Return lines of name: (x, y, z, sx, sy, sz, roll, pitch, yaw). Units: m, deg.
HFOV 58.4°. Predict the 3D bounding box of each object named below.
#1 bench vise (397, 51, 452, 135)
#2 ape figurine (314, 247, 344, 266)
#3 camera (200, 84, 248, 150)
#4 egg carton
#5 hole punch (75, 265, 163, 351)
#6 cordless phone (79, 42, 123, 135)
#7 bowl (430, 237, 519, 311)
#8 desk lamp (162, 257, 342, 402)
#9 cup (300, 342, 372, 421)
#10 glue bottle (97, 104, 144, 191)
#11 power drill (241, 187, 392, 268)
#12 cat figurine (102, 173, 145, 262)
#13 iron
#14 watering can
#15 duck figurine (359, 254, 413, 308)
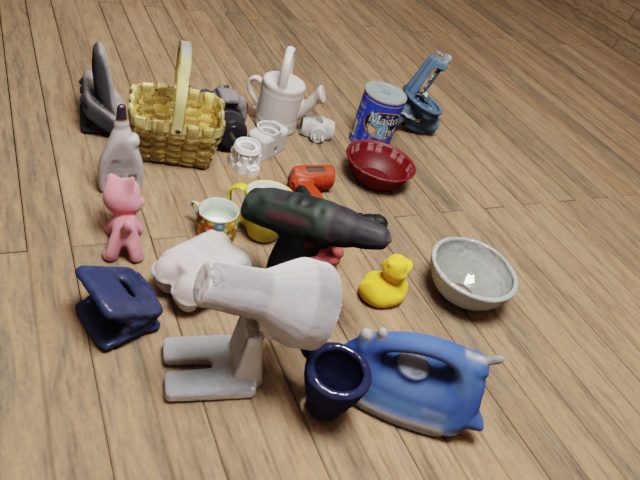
bench vise: (0.234, -0.363, 1.427, 0.208, 0.220, 0.121, -11, 47, -31)
ape figurine: (0.009, 0.004, 1.011, 0.077, 0.092, 0.076, 29, 40, 12)
camera: (-0.215, -0.264, 1.227, 0.143, 0.101, 0.136, -3, 44, -24)
egg carton: (-0.182, 0.047, 0.902, 0.107, 0.069, 0.151, 37, 42, 21)
hole punch: (-0.282, 0.081, 0.806, 0.101, 0.091, 0.108, -22, 54, -39)
cordless phone: (-0.428, -0.315, 1.134, 0.094, 0.185, 0.147, -5, 45, -26)
bowl: (0.270, 0.074, 1.048, 0.167, 0.075, 0.167, 11, 40, -9)
desk lamp: (-0.093, 0.112, 0.748, 0.204, 0.213, 0.117, 1, 42, -20)
cup: (0.005, 0.194, 0.785, 0.117, 0.095, 0.092, 40, 44, 25)
glue bottle: (-0.345, -0.159, 0.995, 0.078, 0.173, 0.037, -3, 44, -24)
power drill: (-0.021, 0.018, 0.891, 0.229, 0.208, 0.076, 25, 39, 7)
cat figurine: (-0.314, -0.046, 0.919, 0.067, 0.118, 0.127, 0, 43, -22)
iron: (0.124, 0.178, 0.814, 0.258, 0.141, 0.118, 16, 39, -3)
watering can: (-0.076, -0.343, 1.300, 0.173, 0.194, 0.100, 2, 42, -19)
duck figurine: (0.119, 0.064, 0.990, 0.105, 0.086, 0.077, -19, 52, -37)
